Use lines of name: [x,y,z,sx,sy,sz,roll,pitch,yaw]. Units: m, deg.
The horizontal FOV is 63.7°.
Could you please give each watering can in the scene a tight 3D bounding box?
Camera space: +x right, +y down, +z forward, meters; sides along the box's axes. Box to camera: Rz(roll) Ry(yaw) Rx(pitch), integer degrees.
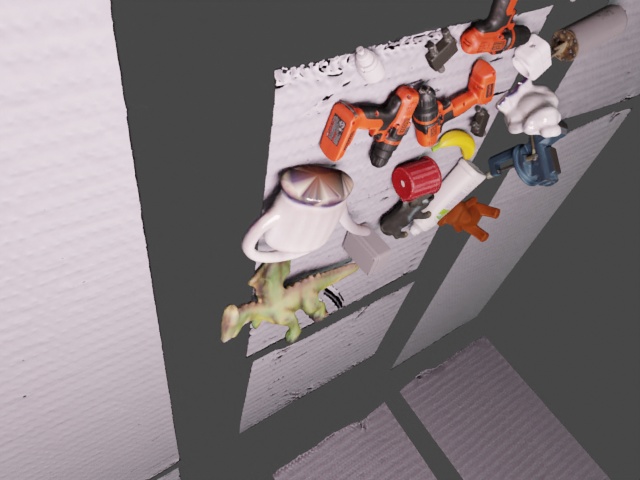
watering can: [0.003,-0.052,1.039,0.350,0.106,0.219,-14,143,-37]

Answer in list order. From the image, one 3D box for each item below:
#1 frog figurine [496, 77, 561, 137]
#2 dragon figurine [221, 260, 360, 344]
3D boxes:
frog figurine: [0.521,-0.301,1.239,0.138,0.162,0.120,-33,153,-9]
dragon figurine: [-0.067,0.109,1.222,0.415,0.124,0.237,-38,145,-21]
